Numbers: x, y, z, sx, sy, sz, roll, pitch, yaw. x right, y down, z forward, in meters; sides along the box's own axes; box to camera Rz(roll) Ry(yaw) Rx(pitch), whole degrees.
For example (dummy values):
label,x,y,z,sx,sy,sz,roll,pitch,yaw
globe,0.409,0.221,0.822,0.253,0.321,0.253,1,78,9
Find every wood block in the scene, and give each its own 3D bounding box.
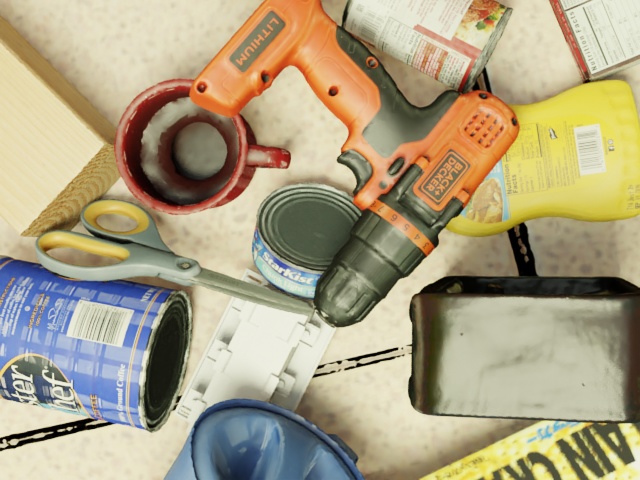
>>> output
label,x,y,z,sx,sy,sz,roll,pitch,yaw
wood block,-0.243,-0.104,0.779,0.206,0.090,0.091,44,95,5

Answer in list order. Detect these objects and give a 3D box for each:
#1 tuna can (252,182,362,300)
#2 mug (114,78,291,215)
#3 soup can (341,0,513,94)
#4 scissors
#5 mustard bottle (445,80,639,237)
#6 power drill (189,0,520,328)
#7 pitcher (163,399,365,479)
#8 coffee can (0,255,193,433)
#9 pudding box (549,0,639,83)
label,x,y,z,sx,sy,sz,roll,pitch,yaw
tuna can,-0.005,0.001,0.753,0.086,0.086,0.034,22,136,6
mug,-0.078,-0.063,0.762,0.117,0.081,0.093,3,91,7
soup can,0.074,-0.154,0.749,0.102,0.068,0.068,29,94,6
scissors,-0.098,0.009,0.756,0.202,0.096,0.016,8,127,3
mustard bottle,0.125,-0.052,0.748,0.192,0.058,0.096,-7,87,7
power drill,0.009,-0.061,0.693,0.187,0.057,0.184,40,85,-3
pitcher,-0.072,0.231,0.721,0.149,0.145,0.243,21,120,-24
coffee can,-0.173,0.073,0.761,0.140,0.102,0.103,10,92,9
pudding box,0.221,-0.171,0.745,0.113,0.039,0.090,-22,88,9
